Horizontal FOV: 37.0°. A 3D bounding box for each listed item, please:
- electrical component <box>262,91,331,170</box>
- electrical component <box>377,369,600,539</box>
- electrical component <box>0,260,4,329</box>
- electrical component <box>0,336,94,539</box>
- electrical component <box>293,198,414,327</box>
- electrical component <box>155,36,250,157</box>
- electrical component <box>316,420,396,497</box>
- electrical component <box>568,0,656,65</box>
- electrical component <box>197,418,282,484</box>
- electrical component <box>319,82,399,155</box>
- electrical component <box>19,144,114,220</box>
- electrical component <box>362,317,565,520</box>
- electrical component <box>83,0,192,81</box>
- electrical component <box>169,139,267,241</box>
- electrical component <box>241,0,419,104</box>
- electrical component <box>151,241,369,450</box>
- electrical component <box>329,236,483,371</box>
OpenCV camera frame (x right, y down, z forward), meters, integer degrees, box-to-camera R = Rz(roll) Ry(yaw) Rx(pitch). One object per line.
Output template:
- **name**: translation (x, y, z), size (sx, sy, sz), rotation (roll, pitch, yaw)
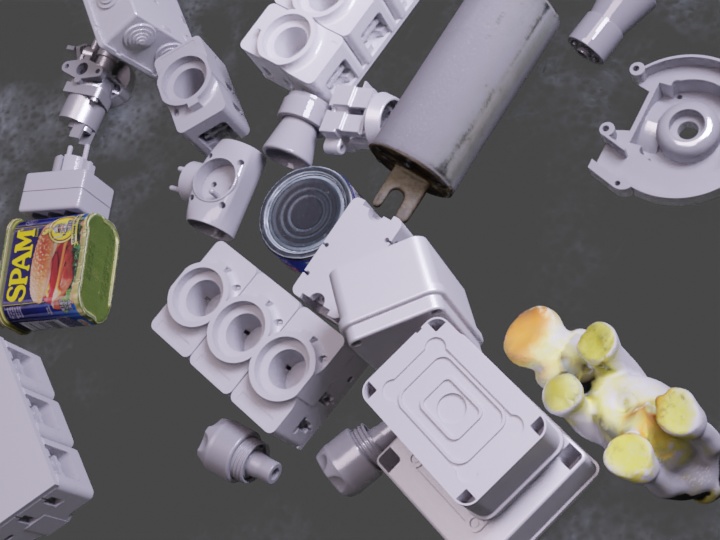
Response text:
- **electrical component**: translation (-0.052, -0.118, 0.912), size (0.045, 0.045, 0.055), rotation (15, 75, 27)
- **electrical component**: translation (0.088, 0.135, 0.740), size (0.108, 0.056, 0.109), rotation (-46, 59, 0)
- **electrical component**: translation (-0.334, 0.023, 0.971), size (0.055, 0.048, 0.066), rotation (-13, 64, 9)
- **electrical component**: translation (-0.292, 0.145, 0.891), size (0.089, 0.061, 0.150), rotation (-35, 60, 6)
- **electrical component**: translation (0.000, 0.000, 0.834), size (0.050, 0.056, 0.089), rotation (30, 83, 30)
- **electrical component**: translation (-0.143, -0.157, 0.960), size (0.050, 0.055, 0.089), rotation (-28, 61, 10)
- **electrical component**: translation (0.003, 0.133, 0.784), size (0.062, 0.043, 0.043), rotation (-39, 59, 2)
- **electrical component**: translation (0.195, -0.194, 0.844), size (0.044, 0.044, 0.065), rotation (39, 92, 31)
- **electrical component**: translation (-0.089, 0.142, 0.819), size (0.062, 0.043, 0.043), rotation (22, 78, 28)
- **electrical component**: translation (0.005, -0.124, 0.891), size (0.055, 0.048, 0.066), rotation (10, 73, 34)
- **electrical component**: translation (-0.264, -0.080, 0.984), size (0.066, 0.047, 0.076), rotation (-2, 68, 22)
- **electrical component**: translation (0.067, 0.096, 0.697), size (0.078, 0.057, 0.113), rotation (-45, 59, 0)
- **electrical component**: translation (-0.204, -0.233, 0.994), size (0.048, 0.100, 0.099), rotation (-36, 59, 20)
- **electrical component**: translation (-0.129, -0.072, 0.925), size (0.079, 0.044, 0.077), rotation (14, 75, 27)
- **electrical component**: translation (-0.022, -0.225, 0.934), size (0.089, 0.061, 0.150), rotation (33, 84, 30)
- **electrical component**: translation (-0.081, 0.055, 0.841), size (0.150, 0.061, 0.089), rotation (36, 86, 30)
- **electrical component**: translation (0.035, 0.034, 0.772), size (0.078, 0.113, 0.057), rotation (-22, 59, 13)
